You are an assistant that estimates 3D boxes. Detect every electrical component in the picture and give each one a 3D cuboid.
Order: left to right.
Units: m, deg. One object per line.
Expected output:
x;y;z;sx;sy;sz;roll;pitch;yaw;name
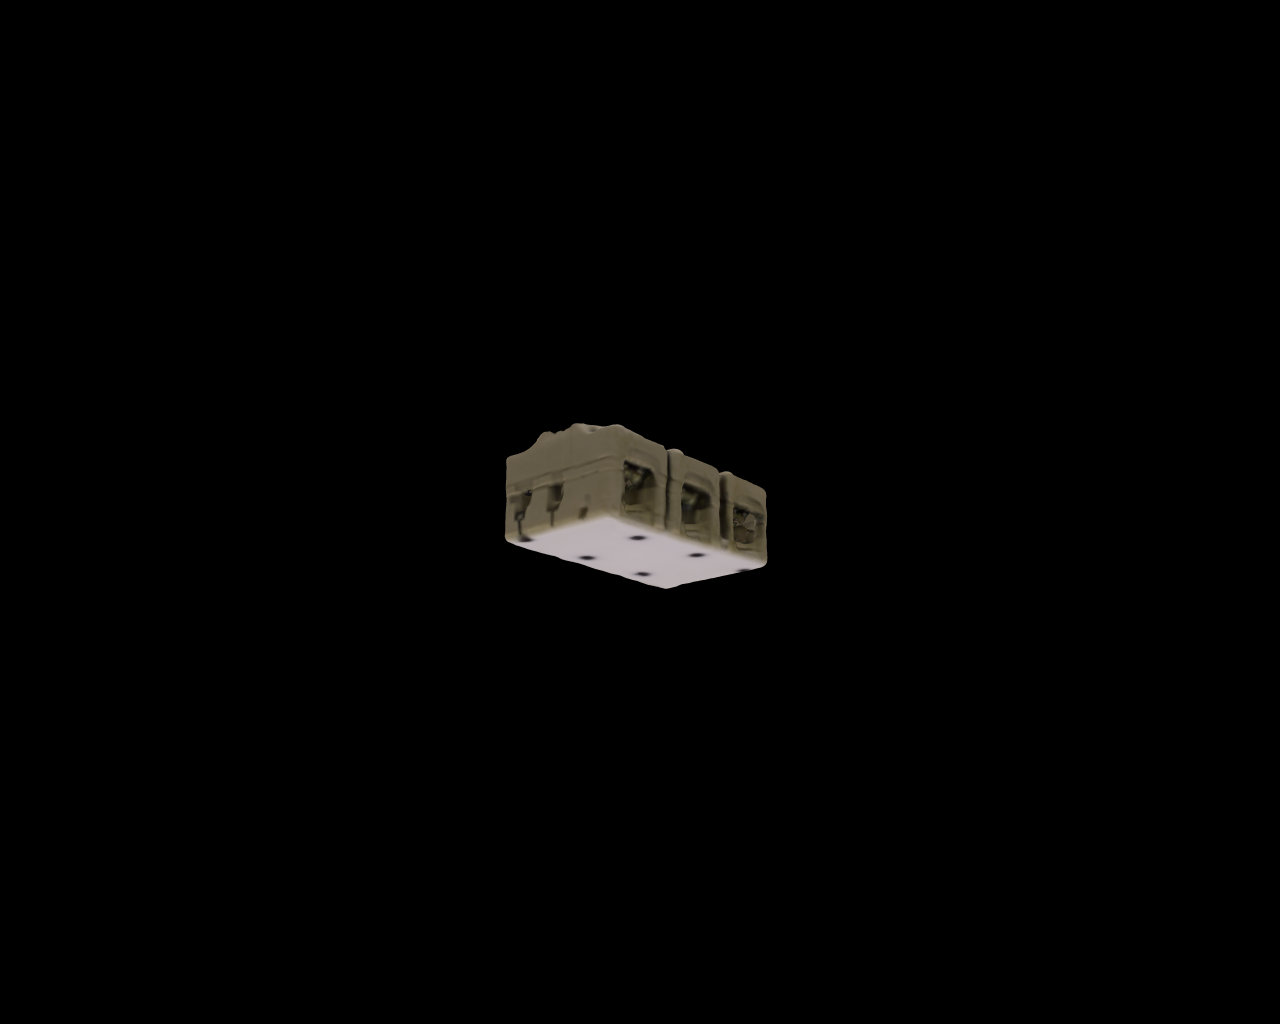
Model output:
0.001;-0.003;0.650;0.089;0.062;0.150;-14;-22;38;electrical component
